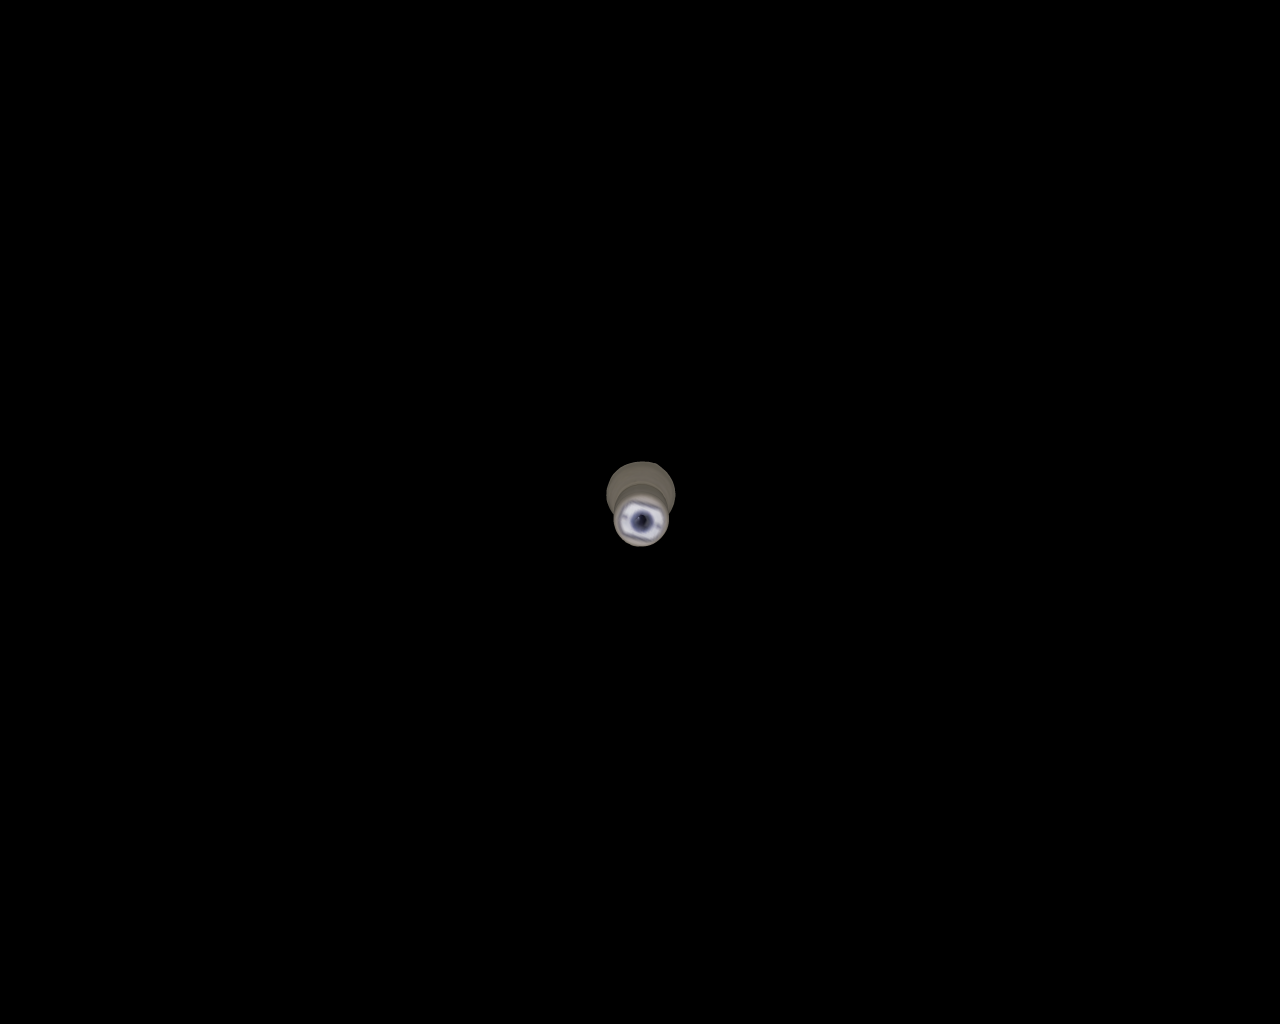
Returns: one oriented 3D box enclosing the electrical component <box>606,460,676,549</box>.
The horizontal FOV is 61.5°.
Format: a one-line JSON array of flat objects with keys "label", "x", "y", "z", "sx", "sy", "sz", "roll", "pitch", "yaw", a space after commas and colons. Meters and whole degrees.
[{"label": "electrical component", "x": 0.001, "y": -0.003, "z": 0.650, "sx": 0.044, "sy": 0.044, "sz": 0.065, "roll": 0, "pitch": 16, "yaw": 0}]
